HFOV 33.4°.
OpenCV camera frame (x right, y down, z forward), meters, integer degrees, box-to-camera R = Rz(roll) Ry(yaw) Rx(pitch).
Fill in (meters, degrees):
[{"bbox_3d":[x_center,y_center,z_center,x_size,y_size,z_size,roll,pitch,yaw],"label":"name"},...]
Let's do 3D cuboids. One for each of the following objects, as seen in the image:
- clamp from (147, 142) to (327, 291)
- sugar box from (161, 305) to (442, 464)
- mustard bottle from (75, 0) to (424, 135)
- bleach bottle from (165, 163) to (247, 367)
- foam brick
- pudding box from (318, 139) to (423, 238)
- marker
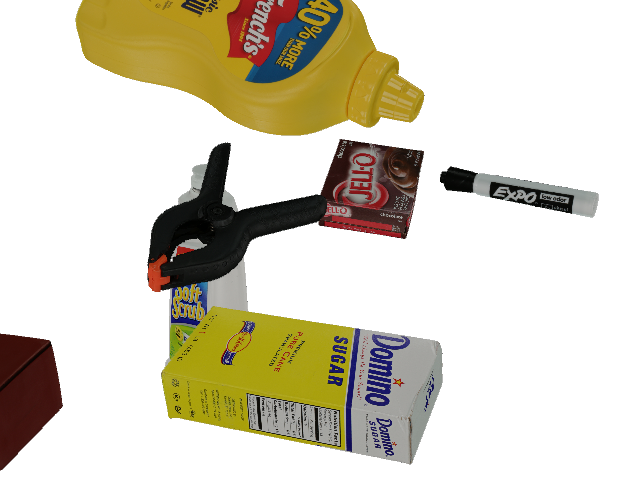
[{"bbox_3d":[-0.091,-0.021,0.901,0.120,0.039,0.171,33,48,30],"label":"clamp"},{"bbox_3d":[-0.011,0.095,0.738,0.176,0.048,0.093,5,30,18],"label":"sugar box"},{"bbox_3d":[-0.032,-0.109,0.594,0.192,0.096,0.058,24,-30,14],"label":"mustard bottle"},{"bbox_3d":[-0.117,0.040,1.093,0.067,0.251,0.103,-20,33,-35],"label":"bleach bottle"},{"bbox_3d":[-0.209,0.101,0.675,0.053,0.051,0.078,6,29,22],"label":"foam brick"},{"bbox_3d":[0.052,-0.053,1.072,0.090,0.039,0.113,10,37,7],"label":"pudding box"},{"bbox_3d":[0.149,-0.038,0.812,0.121,0.020,0.020,13,5,24],"label":"marker"}]
